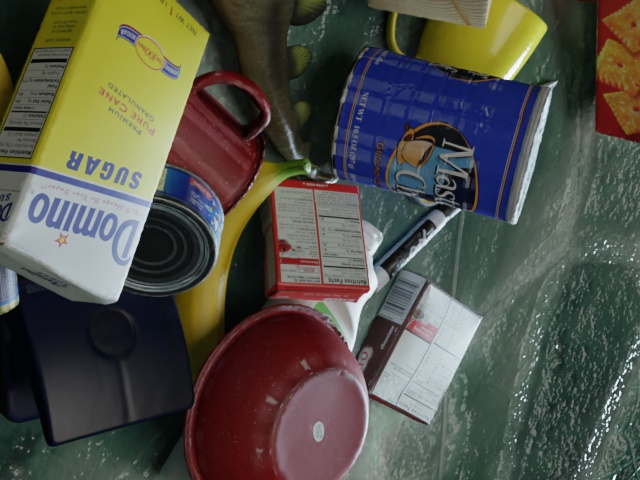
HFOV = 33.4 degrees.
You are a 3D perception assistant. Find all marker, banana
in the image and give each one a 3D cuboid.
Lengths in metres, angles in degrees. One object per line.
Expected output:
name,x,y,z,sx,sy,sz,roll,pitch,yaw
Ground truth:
marker,0.082,-0.001,0.912,0.121,0.020,0.020,-43,127,-22
banana,-0.071,0.022,0.760,0.037,0.070,0.198,-5,118,-60

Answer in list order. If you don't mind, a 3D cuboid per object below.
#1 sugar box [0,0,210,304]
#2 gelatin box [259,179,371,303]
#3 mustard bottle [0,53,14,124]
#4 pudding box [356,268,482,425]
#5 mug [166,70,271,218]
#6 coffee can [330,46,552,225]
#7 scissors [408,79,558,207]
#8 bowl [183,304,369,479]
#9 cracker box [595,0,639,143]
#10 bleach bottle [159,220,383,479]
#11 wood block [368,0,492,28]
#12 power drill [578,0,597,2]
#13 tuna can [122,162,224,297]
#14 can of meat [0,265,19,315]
sugar box,-0.125,-0.061,0.589,0.093,0.048,0.176,37,61,-52
gelatin box,-0.005,0.001,0.792,0.073,0.030,0.089,4,66,-21
mustard bottle,-0.229,-0.145,0.567,0.096,0.058,0.191,-16,103,-24
pudding box,0.083,0.095,0.931,0.090,0.039,0.113,34,83,-42
mug,-0.087,-0.068,0.692,0.117,0.093,0.081,-30,128,23
coffee can,0.090,-0.078,0.791,0.102,0.140,0.103,16,90,-77
scissors,0.139,-0.086,0.936,0.201,0.016,0.096,-12,113,-37
bowl,-0.017,0.129,0.759,0.161,0.055,0.162,-10,106,-40
cracker box,0.310,-0.218,0.954,0.164,0.072,0.214,-47,143,-35
bleach bottle,-0.020,0.099,0.830,0.102,0.068,0.250,43,72,-43
wood block,0.098,-0.268,0.748,0.091,0.090,0.206,63,41,-77
power drill,0.232,-0.306,0.919,0.184,0.057,0.188,8,97,-43
tuna can,-0.104,-0.005,0.664,0.086,0.033,0.086,1,131,1
can of meat,-0.214,-0.008,0.606,0.057,0.102,0.084,-17,116,-38
